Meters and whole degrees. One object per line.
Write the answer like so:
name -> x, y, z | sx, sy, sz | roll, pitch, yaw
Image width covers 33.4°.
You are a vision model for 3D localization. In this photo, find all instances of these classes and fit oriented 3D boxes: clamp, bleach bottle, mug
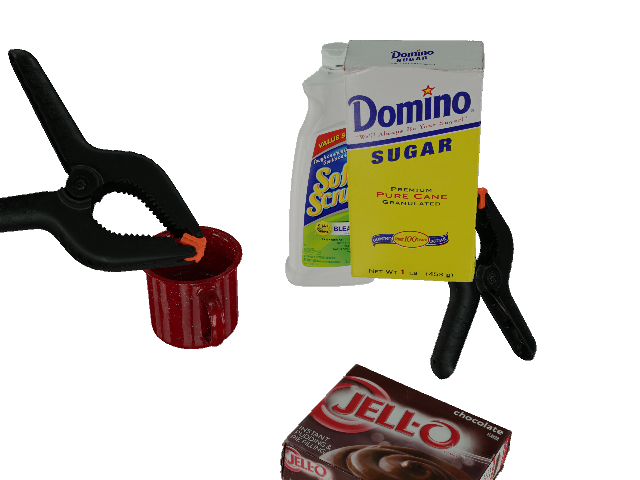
clamp -> -0.179, -0.046, 0.792 | 0.210, 0.164, 0.036 | 19, -19, -3
clamp -> 0.136, 0.042, 0.959 | 0.120, 0.171, 0.039 | -18, 7, -40
bleach bottle -> 0.011, -0.077, 1.099 | 0.102, 0.251, 0.068 | -1, 25, 1
mug -> -0.111, 0.051, 0.969 | 0.093, 0.081, 0.117 | -16, 37, -23

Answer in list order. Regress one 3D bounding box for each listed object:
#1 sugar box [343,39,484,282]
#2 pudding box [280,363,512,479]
sugar box -> 0.065, -0.052, 0.747 | 0.093, 0.176, 0.048 | 1, 39, 8
pudding box -> 0.046, 0.130, 0.645 | 0.114, 0.039, 0.089 | 23, 37, 22
